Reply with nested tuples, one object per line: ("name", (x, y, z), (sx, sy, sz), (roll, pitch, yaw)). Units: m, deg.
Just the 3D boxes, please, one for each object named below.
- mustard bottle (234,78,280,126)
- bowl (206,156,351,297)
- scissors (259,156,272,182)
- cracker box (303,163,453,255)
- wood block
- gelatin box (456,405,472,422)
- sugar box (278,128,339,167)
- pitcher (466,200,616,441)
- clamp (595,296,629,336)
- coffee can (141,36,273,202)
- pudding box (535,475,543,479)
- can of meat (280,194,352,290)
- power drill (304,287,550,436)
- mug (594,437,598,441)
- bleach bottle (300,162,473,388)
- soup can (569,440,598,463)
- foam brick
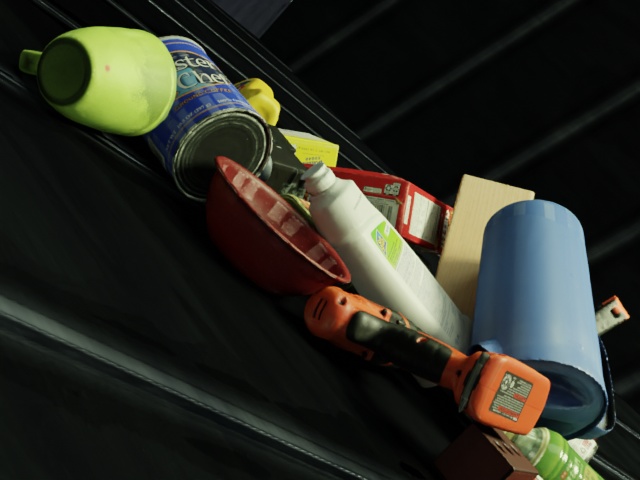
("mustard bottle", (-0.099, -0.158, 1.343), (0.058, 0.096, 0.191), (38, 10, -16))
("bowl", (-0.048, -0.001, 0.945), (0.162, 0.055, 0.162), (41, 9, -8))
("scissors", (-0.101, -0.093, 1.094), (0.016, 0.096, 0.202), (-10, 47, -35))
("cracker box", (0.057, -0.036, 1.297), (0.164, 0.072, 0.213), (10, -3, 22))
("wood block", (0.183, 0.035, 1.251), (0.091, 0.206, 0.090), (15, -36, 6))
("gelatin box", (0.198, 0.168, 1.118), (0.073, 0.089, 0.030), (47, -12, 24))
("sugar box", (-0.041, -0.118, 1.388), (0.093, 0.048, 0.176), (8, 6, -13))
("pitcher", (0.225, 0.081, 1.085), (0.242, 0.145, 0.149), (-79, 164, -45))
("clamp", (0.247, 0.131, 1.198), (0.036, 0.210, 0.164), (58, 18, 5))
("coffee can", (-0.122, -0.117, 1.020), (0.102, 0.103, 0.140), (33, 14, -49))
("pudding box", (0.199, 0.248, 0.911), (0.090, 0.039, 0.113), (43, 10, 0))
("can of meat", (-0.007, 0.001, 1.123), (0.102, 0.057, 0.083), (47, 12, 23))
("power drill", (0.098, 0.105, 0.917), (0.188, 0.057, 0.184), (20, -3, 40))
("mug", (0.296, 0.212, 1.305), (0.081, 0.093, 0.117), (-9, 94, -73))
("bleach bottle", (0.063, 0.026, 1.068), (0.250, 0.068, 0.102), (54, 23, -18))
("soup can", (0.252, 0.217, 1.200), (0.102, 0.068, 0.068), (44, 9, 8))
("foam brick", (0.137, 0.188, 0.876), (0.053, 0.051, 0.078), (47, 10, 27))
